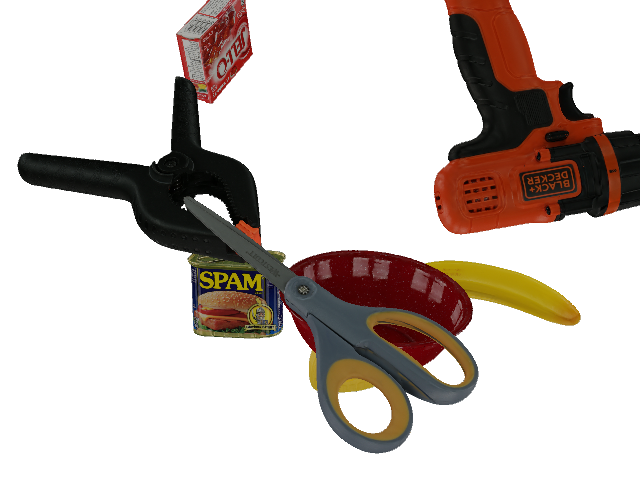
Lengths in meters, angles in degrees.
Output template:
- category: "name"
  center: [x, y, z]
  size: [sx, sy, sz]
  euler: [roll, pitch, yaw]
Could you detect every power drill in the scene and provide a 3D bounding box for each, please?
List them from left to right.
- category: "power drill"
  center: [0.151, -0.106, 0.676]
  size: [0.184, 0.187, 0.057]
  euler: [-11, -2, -4]

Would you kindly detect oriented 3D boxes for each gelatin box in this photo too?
- category: "gelatin box"
  center: [-0.098, -0.186, 1.014]
  size: [0.030, 0.073, 0.089]
  euler: [15, 47, 20]

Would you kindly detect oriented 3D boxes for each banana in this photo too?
- category: "banana"
  center: [0.169, 0.053, 1.103]
  size: [0.198, 0.037, 0.069]
  euler: [7, 41, 12]

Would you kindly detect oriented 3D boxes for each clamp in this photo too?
- category: "clamp"
  center: [-0.109, -0.053, 0.823]
  size: [0.210, 0.036, 0.164]
  euler: [31, 55, 30]

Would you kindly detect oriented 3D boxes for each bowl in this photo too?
- category: "bowl"
  center: [0.044, 0.068, 0.895]
  size: [0.162, 0.055, 0.162]
  euler: [5, 26, -3]

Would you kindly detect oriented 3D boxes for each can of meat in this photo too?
- category: "can of meat"
  center: [-0.089, 0.057, 1.146]
  size: [0.102, 0.084, 0.057]
  euler: [2, 16, 8]

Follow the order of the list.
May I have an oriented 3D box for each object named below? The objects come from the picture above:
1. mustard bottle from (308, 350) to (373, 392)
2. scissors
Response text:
- category: "mustard bottle"
  center: [0.032, 0.108, 1.433]
  size: [0.096, 0.192, 0.058]
  euler: [-3, 19, -6]
- category: "scissors"
  center: [-0.012, 0.047, 0.589]
  size: [0.202, 0.096, 0.016]
  euler: [25, -36, 12]
